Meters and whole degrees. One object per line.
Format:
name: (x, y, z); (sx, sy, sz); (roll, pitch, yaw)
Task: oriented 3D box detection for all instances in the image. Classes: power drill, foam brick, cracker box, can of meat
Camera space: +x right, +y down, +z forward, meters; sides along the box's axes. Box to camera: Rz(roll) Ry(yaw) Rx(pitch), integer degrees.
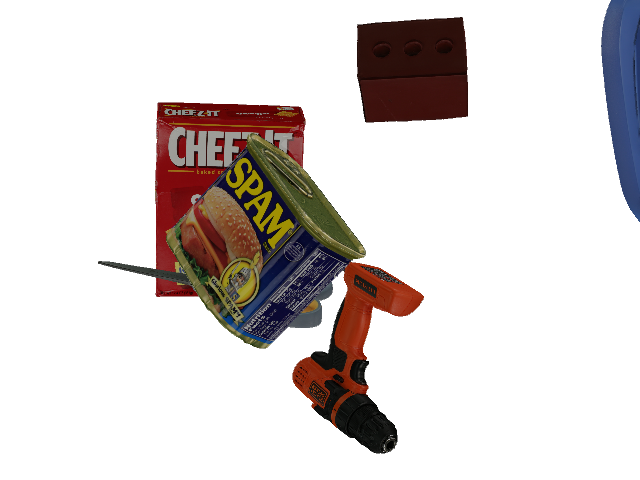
power drill: (0.051, 0.133, 1.247); (0.057, 0.188, 0.185); (13, 14, -41)
foam brick: (0.067, -0.122, 0.765); (0.078, 0.053, 0.051); (-3, -33, 6)
cracker box: (-0.105, -0.043, 1.209); (0.164, 0.214, 0.072); (1, 23, -8)
can of meat: (-0.036, 0.001, 0.634); (0.057, 0.084, 0.102); (28, 20, -49)

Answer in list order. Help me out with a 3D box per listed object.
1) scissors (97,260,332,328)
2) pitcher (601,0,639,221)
scissors: (-0.077, 0.030, 0.878); (0.202, 0.016, 0.096); (17, 25, 30)
pitcher: (0.235, -0.056, 0.593); (0.149, 0.243, 0.145); (-6, 22, 13)
